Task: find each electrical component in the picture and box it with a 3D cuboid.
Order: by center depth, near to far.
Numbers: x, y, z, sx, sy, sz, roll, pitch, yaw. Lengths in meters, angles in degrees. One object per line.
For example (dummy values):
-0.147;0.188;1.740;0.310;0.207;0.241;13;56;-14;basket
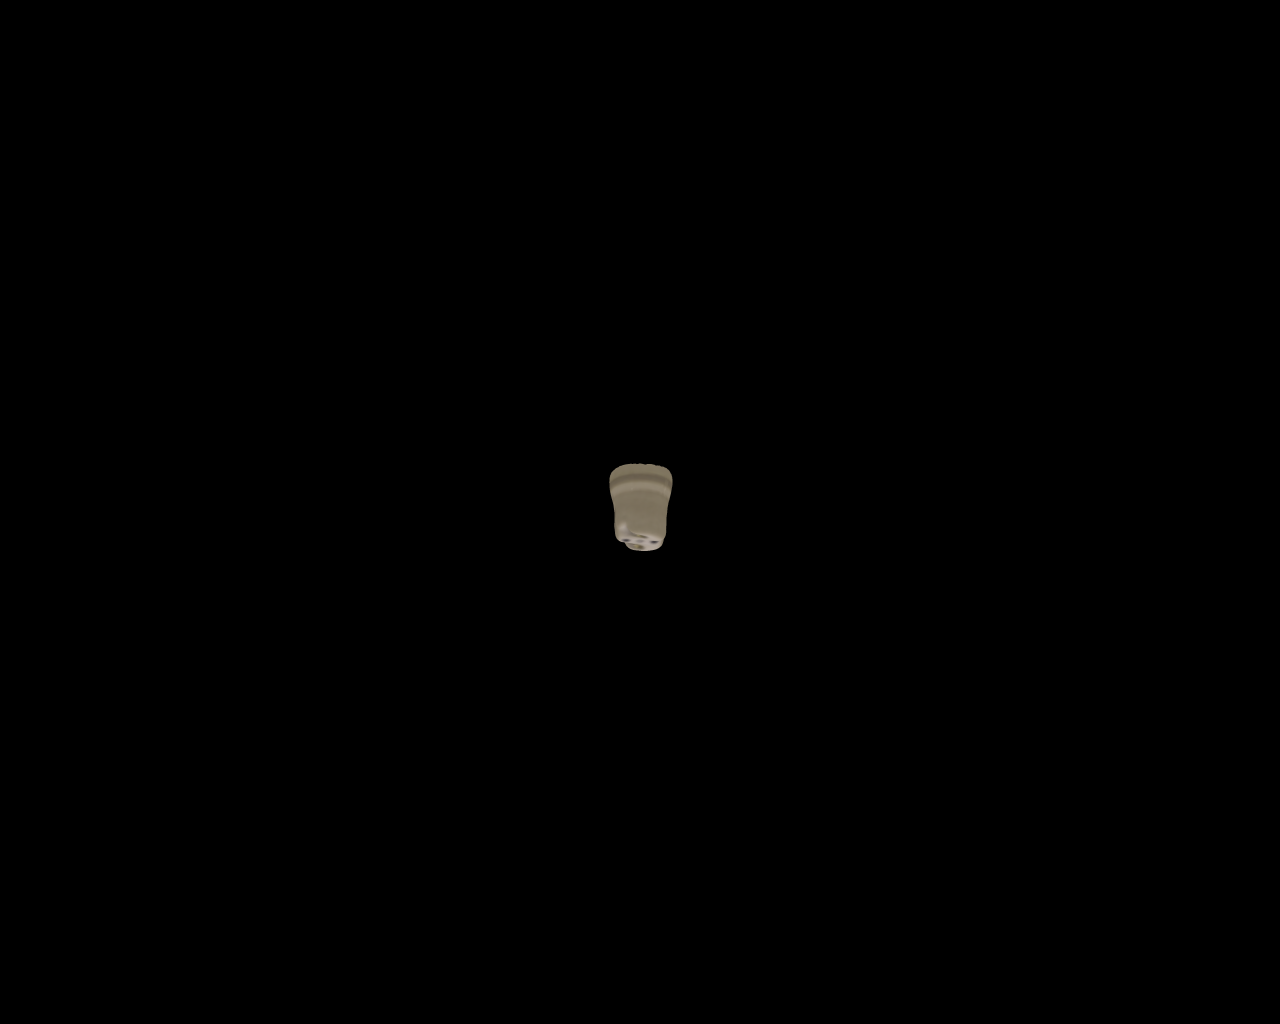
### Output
0.001;-0.003;0.650;0.040;0.046;0.040;0;-22;0;electrical component
